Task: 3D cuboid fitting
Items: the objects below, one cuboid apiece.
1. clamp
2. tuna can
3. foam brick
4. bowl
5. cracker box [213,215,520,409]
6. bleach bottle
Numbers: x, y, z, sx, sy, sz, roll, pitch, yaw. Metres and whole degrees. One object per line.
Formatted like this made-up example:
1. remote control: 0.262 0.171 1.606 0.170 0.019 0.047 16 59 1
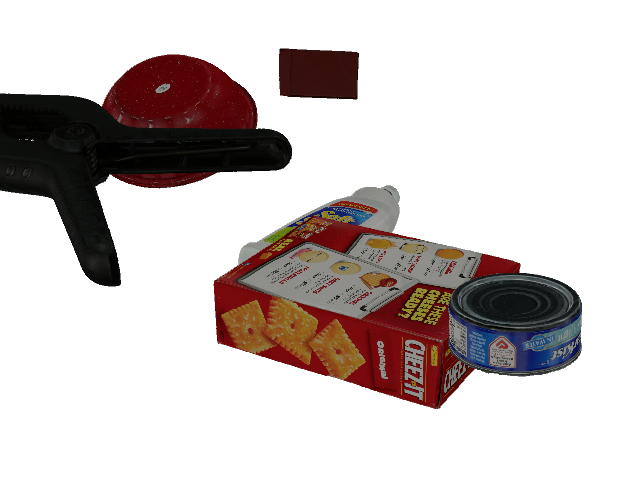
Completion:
1. clamp: -0.133 -0.052 0.639 0.210 0.036 0.164 26 40 32
2. tuna can: 0.125 0.052 0.689 0.086 0.034 0.086 -3 22 1
3. foam brick: -0.002 -0.180 1.156 0.078 0.051 0.053 0 11 -14
4. bowl: -0.143 -0.125 1.004 0.162 0.162 0.055 0 -40 9
5. cracker box: 0.041 0.055 0.919 0.214 0.072 0.163 14 28 28
6. bleach bottle: 0.014 -0.008 1.310 0.103 0.068 0.250 20 36 29
